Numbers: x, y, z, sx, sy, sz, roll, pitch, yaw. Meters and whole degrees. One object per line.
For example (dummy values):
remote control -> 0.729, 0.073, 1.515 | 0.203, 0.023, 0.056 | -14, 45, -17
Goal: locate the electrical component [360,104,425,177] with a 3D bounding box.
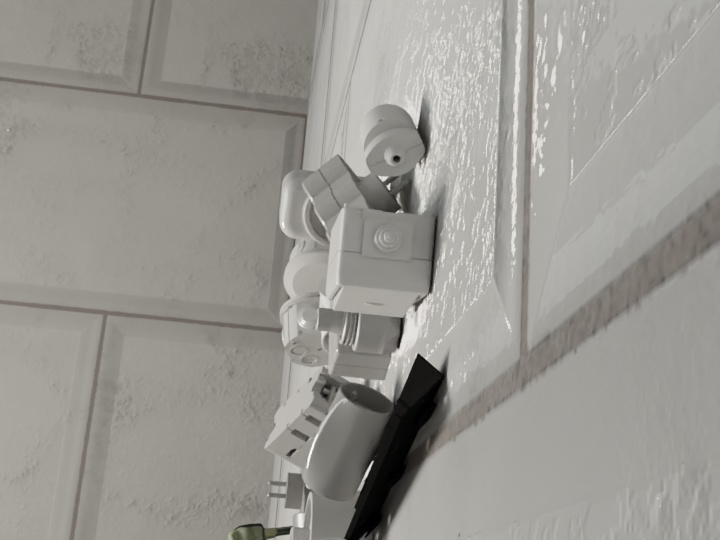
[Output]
electrical component -> 0.024, -0.093, 0.795 | 0.081, 0.043, 0.043 | -99, 16, -68

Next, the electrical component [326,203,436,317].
electrical component -> 0.013, -0.005, 0.716 | 0.096, 0.062, 0.061 | 127, 149, -79

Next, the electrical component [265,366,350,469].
electrical component -> -0.038, 0.140, 0.988 | 0.089, 0.056, 0.050 | -47, 18, 39

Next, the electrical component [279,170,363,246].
electrical component -> -0.022, -0.053, 0.941 | 0.059, 0.095, 0.053 | -107, 24, -75

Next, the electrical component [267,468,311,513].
electrical component -> -0.059, 0.230, 1.116 | 0.138, 0.074, 0.052 | -95, 12, -62

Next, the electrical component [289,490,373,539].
electrical component -> -0.027, 0.230, 0.867 | 0.108, 0.060, 0.108 | -174, 90, -84

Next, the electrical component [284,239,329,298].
electrical component -> -0.039, 0.001, 1.142 | 0.051, 0.080, 0.080 | -83, 3, -51

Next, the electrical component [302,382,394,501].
electrical component -> -0.004, 0.123, 0.811 | 0.077, 0.043, 0.079 | -67, -11, 17

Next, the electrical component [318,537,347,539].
electrical component -> -0.033, 0.241, 0.764 | 0.044, 0.079, 0.077 | 33, 137, 50

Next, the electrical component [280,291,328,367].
electrical component -> -0.042, 0.061, 1.113 | 0.080, 0.080, 0.051 | 104, 165, -54

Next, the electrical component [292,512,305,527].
electrical component -> -0.033, 0.240, 0.947 | 0.055, 0.055, 0.047 | 111, 161, -69

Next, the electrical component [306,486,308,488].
electrical component -> -0.032, 0.184, 1.063 | 0.063, 0.042, 0.081 | 97, 176, -46

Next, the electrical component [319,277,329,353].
electrical component -> -0.017, 0.029, 1.012 | 0.077, 0.043, 0.079 | -90, -10, -49

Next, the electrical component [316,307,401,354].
electrical component -> -0.002, 0.040, 0.808 | 0.043, 0.062, 0.043 | -174, 90, -84

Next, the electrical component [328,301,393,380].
electrical component -> -0.003, 0.055, 0.888 | 0.075, 0.047, 0.083 | 109, 165, -51

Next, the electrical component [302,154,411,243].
electrical component -> 0.007, -0.052, 0.841 | 0.052, 0.074, 0.138 | 49, -172, -33
